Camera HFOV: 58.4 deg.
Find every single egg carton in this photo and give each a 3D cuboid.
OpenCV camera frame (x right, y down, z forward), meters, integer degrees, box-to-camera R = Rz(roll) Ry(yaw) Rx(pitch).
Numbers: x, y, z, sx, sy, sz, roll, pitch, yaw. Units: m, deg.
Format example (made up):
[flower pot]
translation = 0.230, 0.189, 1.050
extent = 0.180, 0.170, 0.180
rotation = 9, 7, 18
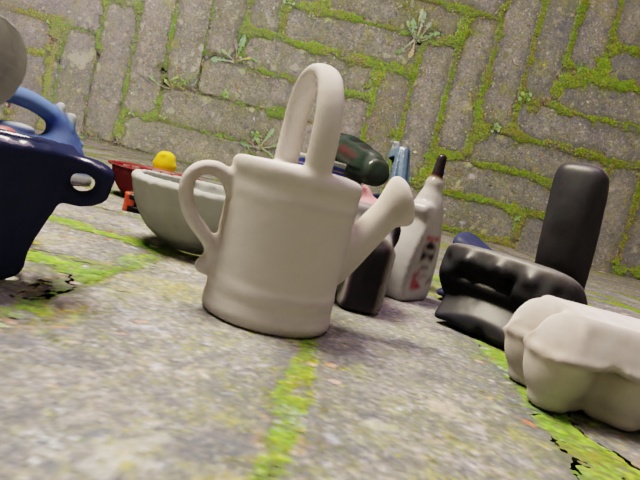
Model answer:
[egg carton]
translation = 0.212, 0.091, 0.412
extent = 0.150, 0.069, 0.107
rotation = 14, 6, 1

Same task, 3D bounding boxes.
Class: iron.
[iron]
translation = -0.460, -0.170, 0.881
extent = 0.118, 0.141, 0.259
rotation = 19, 8, 36

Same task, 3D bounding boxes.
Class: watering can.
[watering can]
translation = -0.013, -0.033, 0.436
extent = 0.173, 0.194, 0.100
rotation = 9, 8, -41

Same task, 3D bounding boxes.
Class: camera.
[camera]
translation = 0.005, 0.002, 0.590
extent = 0.137, 0.101, 0.143
rotation = 14, 6, -3

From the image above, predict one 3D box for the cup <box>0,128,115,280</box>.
[cup]
translation = -0.197, -0.021, 0.367
extent = 0.118, 0.095, 0.091
rotation = 13, 6, -6

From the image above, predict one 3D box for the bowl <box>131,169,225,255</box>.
[bowl]
translation = -0.130, -0.024, 0.635
extent = 0.167, 0.075, 0.167
rotation = 14, 6, -1

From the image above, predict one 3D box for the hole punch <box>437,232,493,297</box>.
[hole punch]
translation = 0.218, 0.044, 0.740
extent = 0.100, 0.091, 0.109
rotation = 17, 7, 27

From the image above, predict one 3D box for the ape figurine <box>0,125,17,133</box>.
[ape figurine]
translation = -0.268, -0.049, 0.472
extent = 0.076, 0.092, 0.078
rotation = 16, 7, 20

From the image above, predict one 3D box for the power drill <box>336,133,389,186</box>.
[power drill]
translation = 0.042, -0.105, 1.120
extent = 0.076, 0.208, 0.228
rotation = 10, 8, -32

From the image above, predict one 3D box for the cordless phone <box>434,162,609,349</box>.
[cordless phone]
translation = 0.201, 0.010, 0.566
extent = 0.147, 0.185, 0.094
rotation = 19, 8, 38

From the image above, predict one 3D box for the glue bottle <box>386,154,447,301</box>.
[glue bottle]
translation = 0.120, -0.016, 0.669
extent = 0.037, 0.173, 0.078
rotation = 18, 7, 31

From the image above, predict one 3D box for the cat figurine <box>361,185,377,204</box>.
[cat figurine]
translation = 0.054, -0.034, 0.934
extent = 0.127, 0.118, 0.067
rotation = 17, 7, 26

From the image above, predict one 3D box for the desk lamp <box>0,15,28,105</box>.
[desk lamp]
translation = -0.466, -0.186, 0.682
extent = 0.202, 0.213, 0.118
rotation = 17, 7, 24

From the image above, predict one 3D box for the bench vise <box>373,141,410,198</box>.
[bench vise]
translation = 0.160, -0.082, 1.125
extent = 0.122, 0.220, 0.206
rotation = 9, 8, -40

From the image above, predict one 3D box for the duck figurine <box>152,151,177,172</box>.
[duck figurine]
translation = -0.319, -0.137, 1.158
extent = 0.077, 0.086, 0.104
rotation = 14, 6, -1
